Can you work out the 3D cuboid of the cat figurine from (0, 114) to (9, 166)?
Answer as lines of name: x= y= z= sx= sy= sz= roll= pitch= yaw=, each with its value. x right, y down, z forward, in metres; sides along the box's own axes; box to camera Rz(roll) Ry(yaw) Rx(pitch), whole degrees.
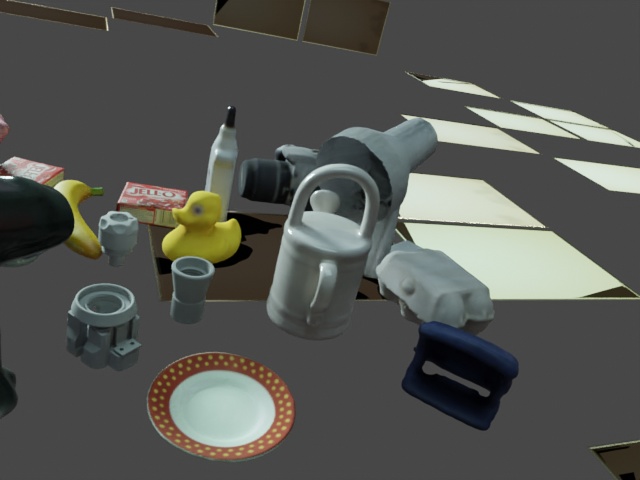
cat figurine: x=-0.475 y=-0.151 z=0.785 sx=0.067 sy=0.118 sz=0.127 roll=-14 pitch=38 yaw=-44

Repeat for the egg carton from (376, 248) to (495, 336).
egg carton: x=0.142 y=0.067 z=0.728 sx=0.107 sy=0.069 sz=0.150 roll=-4 pitch=32 yaw=-33

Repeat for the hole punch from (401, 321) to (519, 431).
hole punch: x=0.149 y=0.122 z=0.598 sx=0.108 sy=0.091 sz=0.101 roll=24 pitch=28 yaw=18

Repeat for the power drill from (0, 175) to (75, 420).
power drill: x=-0.273 y=0.049 z=0.393 sx=0.075 sy=0.208 sz=0.230 roll=22 pitch=27 yaw=16

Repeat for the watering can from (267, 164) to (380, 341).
watering can: x=0.004 y=0.002 z=0.643 sx=0.101 sy=0.194 sz=0.172 roll=0 pitch=30 yaw=-27

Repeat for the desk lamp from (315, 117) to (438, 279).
desk lamp: x=0.081 y=-0.058 z=0.779 sx=0.117 sy=0.213 sz=0.204 roll=29 pitch=30 yaw=28

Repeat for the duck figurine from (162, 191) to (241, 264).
duck figurine: x=-0.147 y=-0.021 z=0.734 sx=0.105 sy=0.086 sz=0.077 roll=-8 pitch=34 yaw=-38

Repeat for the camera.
camera: x=-0.061 y=-0.109 z=0.933 sx=0.137 sy=0.101 sz=0.143 roll=4 pitch=28 yaw=-20

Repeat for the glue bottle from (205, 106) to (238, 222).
glue bottle: x=-0.136 y=-0.103 z=0.800 sx=0.037 sy=0.173 sz=0.078 roll=7 pitch=27 yaw=-15
